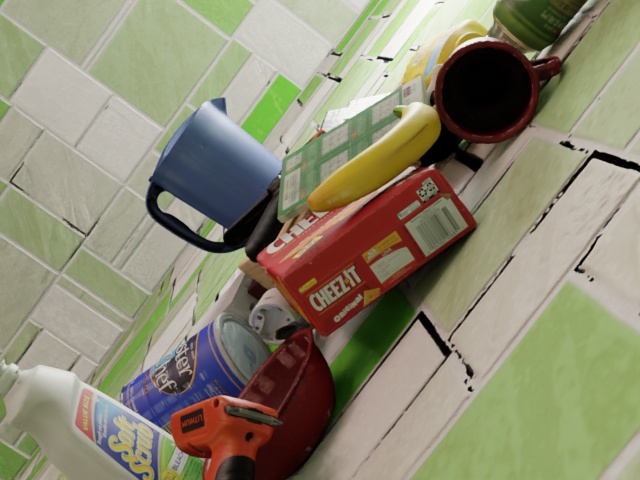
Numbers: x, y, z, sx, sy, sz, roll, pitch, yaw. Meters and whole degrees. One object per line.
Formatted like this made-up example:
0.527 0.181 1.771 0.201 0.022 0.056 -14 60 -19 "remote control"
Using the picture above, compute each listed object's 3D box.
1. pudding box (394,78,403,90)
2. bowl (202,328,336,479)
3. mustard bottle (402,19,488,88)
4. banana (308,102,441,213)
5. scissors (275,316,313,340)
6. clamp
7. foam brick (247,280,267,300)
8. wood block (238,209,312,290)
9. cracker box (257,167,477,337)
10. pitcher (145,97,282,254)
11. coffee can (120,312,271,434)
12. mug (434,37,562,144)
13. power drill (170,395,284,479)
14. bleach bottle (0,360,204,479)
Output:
0.127 -0.202 1.432 0.090 0.039 0.113 -55 10 -5 "pudding box"
-0.035 0.158 0.931 0.162 0.055 0.162 -52 10 13 "bowl"
0.159 -0.216 1.279 0.096 0.058 0.192 -55 10 -6 "mustard bottle"
0.061 -0.077 0.939 0.070 0.037 0.197 -22 16 39 "banana"
-0.035 0.106 1.071 0.096 0.016 0.201 -60 -9 16 "scissors"
-0.045 -0.048 1.179 0.171 0.039 0.120 -52 25 -14 "clamp"
-0.047 0.047 1.365 0.078 0.051 0.053 -43 15 47 "foam brick"
-0.007 0.002 1.228 0.090 0.090 0.206 -58 11 -23 "wood block"
0.032 0.001 0.983 0.164 0.072 0.214 -36 9 -5 "cracker box"
-0.105 -0.059 1.431 0.149 0.242 0.145 -47 12 36 "pitcher"
-0.126 0.157 1.129 0.140 0.102 0.102 -36 15 16 "coffee can"
0.163 -0.146 0.980 0.117 0.093 0.081 -19 14 13 "mug"
-0.092 0.223 0.814 0.185 0.057 0.187 -28 50 50 "power drill"
-0.197 0.197 0.982 0.068 0.250 0.102 -48 12 32 "bleach bottle"
